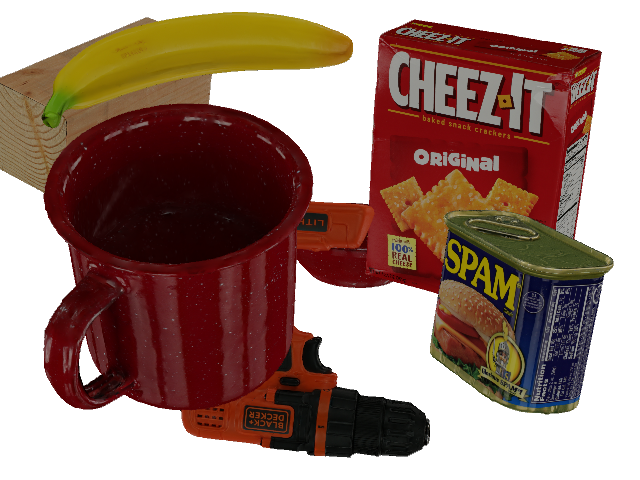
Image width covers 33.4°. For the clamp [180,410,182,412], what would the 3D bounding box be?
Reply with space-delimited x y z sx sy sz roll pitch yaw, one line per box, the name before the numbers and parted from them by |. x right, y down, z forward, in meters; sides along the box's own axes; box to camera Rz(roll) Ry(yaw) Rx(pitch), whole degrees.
clamp | -0.105 0.112 0.972 0.120 0.039 0.172 -29 46 -34

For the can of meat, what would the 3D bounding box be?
can of meat | 0.105 0.037 0.587 0.057 0.084 0.102 -2 19 -26

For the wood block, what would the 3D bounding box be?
wood block | -0.201 -0.129 1.009 0.090 0.091 0.205 27 38 21

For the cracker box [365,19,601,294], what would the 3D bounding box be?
cracker box | 0.125 -0.057 0.866 0.164 0.214 0.072 16 29 27

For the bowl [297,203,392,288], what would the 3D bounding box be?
bowl | 0.036 0.008 1.099 0.162 0.055 0.162 2 17 -1

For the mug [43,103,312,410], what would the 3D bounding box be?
mug | -0.056 0.016 0.390 0.093 0.081 0.117 22 46 20

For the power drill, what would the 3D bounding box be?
power drill | -0.005 0.064 0.786 0.184 0.187 0.057 5 0 4

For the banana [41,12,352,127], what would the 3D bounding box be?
banana | -0.080 -0.110 0.659 0.197 0.070 0.037 -17 -35 -17
